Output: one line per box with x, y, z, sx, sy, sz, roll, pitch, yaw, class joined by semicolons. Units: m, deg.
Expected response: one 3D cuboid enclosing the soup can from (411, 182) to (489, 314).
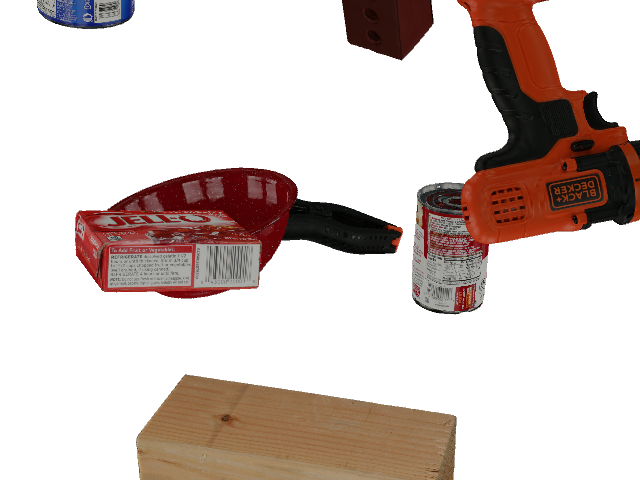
0.118;0.007;0.961;0.068;0.102;0.068;1;24;-1;soup can

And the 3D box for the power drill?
0.168;-0.101;0.682;0.184;0.187;0.057;-12;-1;-4;power drill

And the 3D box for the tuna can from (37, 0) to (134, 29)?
-0.205;-0.216;0.934;0.086;0.034;0.086;5;33;-4;tuna can

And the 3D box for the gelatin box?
-0.086;0.004;0.590;0.089;0.030;0.073;0;15;-22;gelatin box

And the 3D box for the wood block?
-0.014;0.167;0.754;0.206;0.090;0.090;7;26;16;wood block

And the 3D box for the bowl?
-0.091;-0.001;0.824;0.162;0.055;0.162;-10;24;4;bowl

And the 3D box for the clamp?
-0.009;-0.017;1.159;0.210;0.036;0.164;15;20;-10;clamp

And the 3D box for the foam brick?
0.051;-0.187;0.817;0.053;0.051;0.078;23;-31;25;foam brick
